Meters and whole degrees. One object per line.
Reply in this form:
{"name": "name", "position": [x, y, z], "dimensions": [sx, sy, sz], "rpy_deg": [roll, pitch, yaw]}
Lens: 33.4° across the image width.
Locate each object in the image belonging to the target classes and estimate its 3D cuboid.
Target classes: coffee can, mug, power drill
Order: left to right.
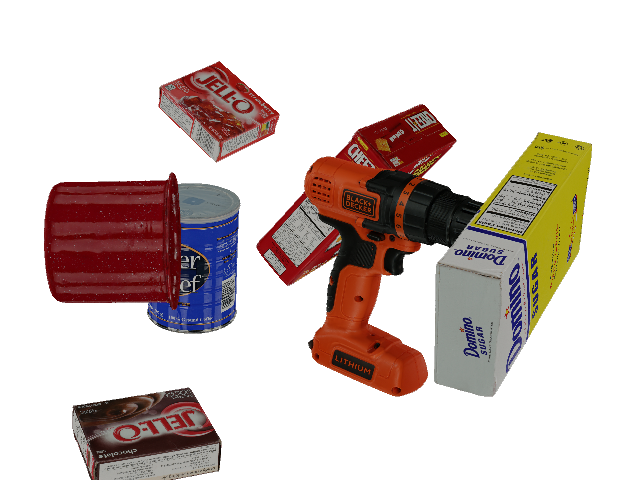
{"name": "mug", "position": [-0.139, -0.003, 0.730], "dimensions": [0.081, 0.093, 0.117], "rpy_deg": [-1, 18, -3]}
{"name": "coffee can", "position": [-0.143, 0.019, 1.197], "dimensions": [0.103, 0.140, 0.103], "rpy_deg": [3, 24, -2]}
{"name": "power drill", "position": [0.062, 0.033, 0.903], "dimensions": [0.185, 0.188, 0.057], "rpy_deg": [20, 25, 34]}

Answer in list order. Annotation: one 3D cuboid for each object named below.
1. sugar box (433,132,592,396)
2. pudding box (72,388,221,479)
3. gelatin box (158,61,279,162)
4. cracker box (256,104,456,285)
{"name": "sugar box", "position": [0.126, 0.011, 0.683], "dimensions": [0.048, 0.093, 0.176], "rpy_deg": [13, 37, 23]}
{"name": "pudding box", "position": [-0.153, 0.174, 0.939], "dimensions": [0.113, 0.039, 0.090], "rpy_deg": [-8, 26, -23]}
{"name": "gelatin box", "position": [-0.095, -0.121, 0.986], "dimensions": [0.073, 0.030, 0.089], "rpy_deg": [-30, 63, -35]}
{"name": "cracker box", "position": [0.040, -0.056, 1.257], "dimensions": [0.214, 0.072, 0.163], "rpy_deg": [-47, -10, 35]}
